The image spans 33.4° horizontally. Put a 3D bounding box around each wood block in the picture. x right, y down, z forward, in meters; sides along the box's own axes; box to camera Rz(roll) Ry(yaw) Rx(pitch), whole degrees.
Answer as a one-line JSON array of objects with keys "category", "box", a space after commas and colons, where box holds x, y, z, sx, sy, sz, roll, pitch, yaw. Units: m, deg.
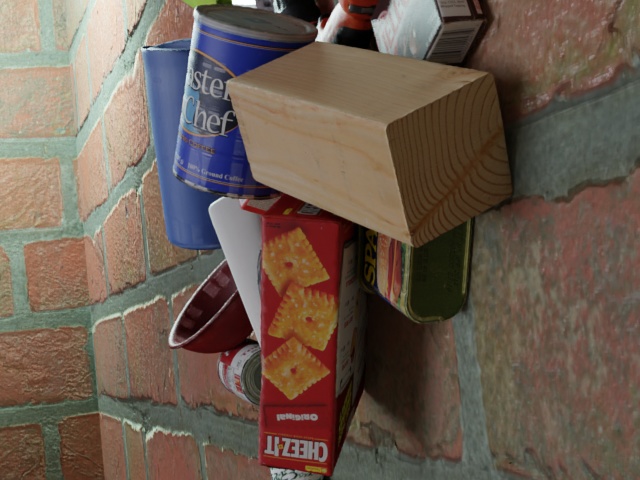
[{"category": "wood block", "box": [0.029, -0.075, 0.760, 0.206, 0.090, 0.090, 25, 136, 53]}]

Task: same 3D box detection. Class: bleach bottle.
[{"category": "bleach bottle", "box": [-0.042, 0.073, 1.109, 0.102, 0.068, 0.251, 37, -150, -65]}]

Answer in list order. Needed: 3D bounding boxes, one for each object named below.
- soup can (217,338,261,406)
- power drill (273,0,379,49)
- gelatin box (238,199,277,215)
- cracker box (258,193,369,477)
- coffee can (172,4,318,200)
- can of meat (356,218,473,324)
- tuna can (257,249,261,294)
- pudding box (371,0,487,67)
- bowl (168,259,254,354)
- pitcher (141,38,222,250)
[{"category": "soup can", "box": [-0.072, 0.151, 1.218, 0.102, 0.068, 0.068, -178, 84, -70]}, {"category": "power drill", "box": [0.010, -0.198, 0.931, 0.188, 0.057, 0.184, 112, 144, -57]}, {"category": "gelatin box", "box": [-0.025, -0.059, 0.992, 0.089, 0.073, 0.030, -52, 40, 30]}, {"category": "cracker box", "box": [-0.003, 0.062, 0.895, 0.164, 0.072, 0.214, -55, -31, -69]}, {"category": "coffee can", "box": [-0.064, -0.117, 0.893, 0.103, 0.102, 0.140, -130, 47, -59]}, {"category": "can of meat", "box": [0.071, 0.004, 0.802, 0.084, 0.057, 0.102, -144, 53, -63]}, {"category": "tuna can", "box": [-0.028, 0.041, 1.021, 0.086, 0.033, 0.086, 28, 122, 59]}, {"category": "pudding box", "box": [0.076, -0.159, 0.776, 0.114, 0.039, 0.090, 119, 141, -59]}, {"category": "bowl", "box": [-0.104, 0.078, 1.242, 0.162, 0.055, 0.162, -44, 17, 16]}, {"category": "pitcher", "box": [-0.131, -0.114, 1.255, 0.149, 0.145, 0.243, -54, -38, -71]}]
